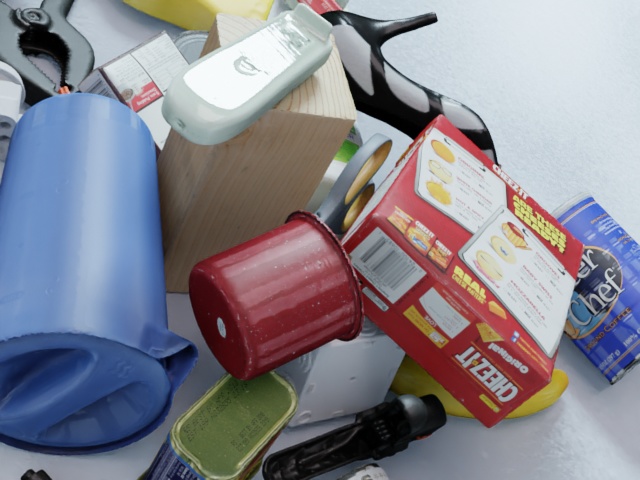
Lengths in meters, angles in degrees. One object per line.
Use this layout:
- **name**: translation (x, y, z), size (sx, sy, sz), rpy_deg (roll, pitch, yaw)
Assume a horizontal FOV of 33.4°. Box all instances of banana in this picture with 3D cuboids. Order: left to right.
- **banana**: translation (0.120, 0.113, 0.856), size (0.197, 0.037, 0.069), rpy_deg (15, 46, -17)

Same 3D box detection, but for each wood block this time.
- **wood block**: translation (-0.061, -0.054, 0.784), size (0.090, 0.206, 0.090), rpy_deg (5, 50, -24)

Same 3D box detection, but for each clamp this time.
- **clamp**: translation (-0.244, -0.184, 0.922), size (0.164, 0.036, 0.210), rpy_deg (-15, 59, -37)
- **clamp**: translation (0.049, 0.130, 0.740), size (0.171, 0.120, 0.039), rpy_deg (-5, 74, -58)

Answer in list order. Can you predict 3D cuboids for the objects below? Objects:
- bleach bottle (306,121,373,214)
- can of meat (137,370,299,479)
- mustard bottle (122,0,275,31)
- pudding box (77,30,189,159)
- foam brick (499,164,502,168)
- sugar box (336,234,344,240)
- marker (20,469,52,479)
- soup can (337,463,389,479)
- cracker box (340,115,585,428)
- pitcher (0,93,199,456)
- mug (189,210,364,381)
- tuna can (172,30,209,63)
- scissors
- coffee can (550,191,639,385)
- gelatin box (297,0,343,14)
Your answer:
- **bleach bottle**: translation (-0.018, -0.123, 0.970), size (0.102, 0.068, 0.251), rpy_deg (14, 45, -28)
- **can of meat**: translation (-0.067, 0.136, 0.702), size (0.057, 0.084, 0.101), rpy_deg (39, 45, 8)
- **mustard bottle**: translation (-0.140, -0.246, 1.017), size (0.191, 0.058, 0.096), rpy_deg (23, 45, -8)
- **pudding box**: translation (-0.132, -0.108, 0.892), size (0.113, 0.039, 0.089), rpy_deg (55, 44, -8)
- **foam brick**: translation (0.121, -0.059, 0.996), size (0.078, 0.053, 0.051), rpy_deg (32, 44, -1)
- **sugar box**: translation (0.069, 0.039, 0.880), size (0.176, 0.048, 0.093), rpy_deg (9, 35, -18)
- **marker**: translation (-0.142, 0.187, 0.664), size (0.121, 0.020, 0.020), rpy_deg (42, 45, 10)
- **soup can**: translation (0.039, 0.209, 0.707), size (0.068, 0.069, 0.102), rpy_deg (-16, 60, -37)
- **cracker box**: translation (0.106, 0.014, 0.797), size (0.164, 0.072, 0.213), rpy_deg (42, 31, -3)
- **pitcher**: translation (-0.178, 0.015, 0.730), size (0.149, 0.145, 0.243), rpy_deg (21, 40, -28)
- **mug**: translation (-0.037, 0.036, 0.693), size (0.081, 0.093, 0.117), rpy_deg (-24, 21, -25)
- **tuna can**: translation (-0.101, -0.149, 0.970), size (0.086, 0.034, 0.086), rpy_deg (15, 47, -17)
- **scissors**: translation (-0.005, 0.001, 0.818), size (0.016, 0.096, 0.201), rpy_deg (32, 70, 15)
- **coffee can**: translation (0.246, 0.042, 0.939), size (0.102, 0.103, 0.140), rpy_deg (-26, 67, -41)
- **gelatin box**: translation (0.020, -0.206, 1.055), size (0.073, 0.030, 0.089), rpy_deg (53, 8, 21)
